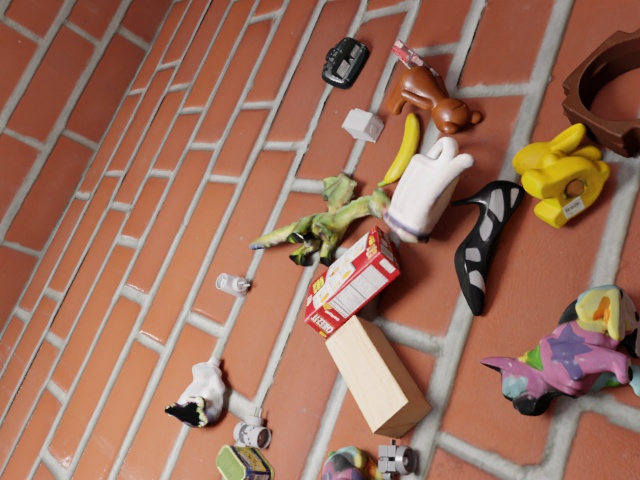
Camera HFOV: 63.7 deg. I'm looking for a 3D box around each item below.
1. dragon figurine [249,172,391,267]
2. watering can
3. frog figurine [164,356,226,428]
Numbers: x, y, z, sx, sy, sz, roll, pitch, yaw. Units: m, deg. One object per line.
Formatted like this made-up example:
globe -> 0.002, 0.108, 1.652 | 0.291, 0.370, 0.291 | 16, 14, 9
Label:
dragon figurine -> 0.004, -0.064, 1.278 | 0.410, 0.120, 0.247 | 4, 52, 41
watering can -> 0.209, -0.094, 0.996 | 0.351, 0.104, 0.222 | -71, 5, -77
frog figurine -> -0.287, 0.376, 1.276 | 0.135, 0.122, 0.162 | -43, 8, 28
